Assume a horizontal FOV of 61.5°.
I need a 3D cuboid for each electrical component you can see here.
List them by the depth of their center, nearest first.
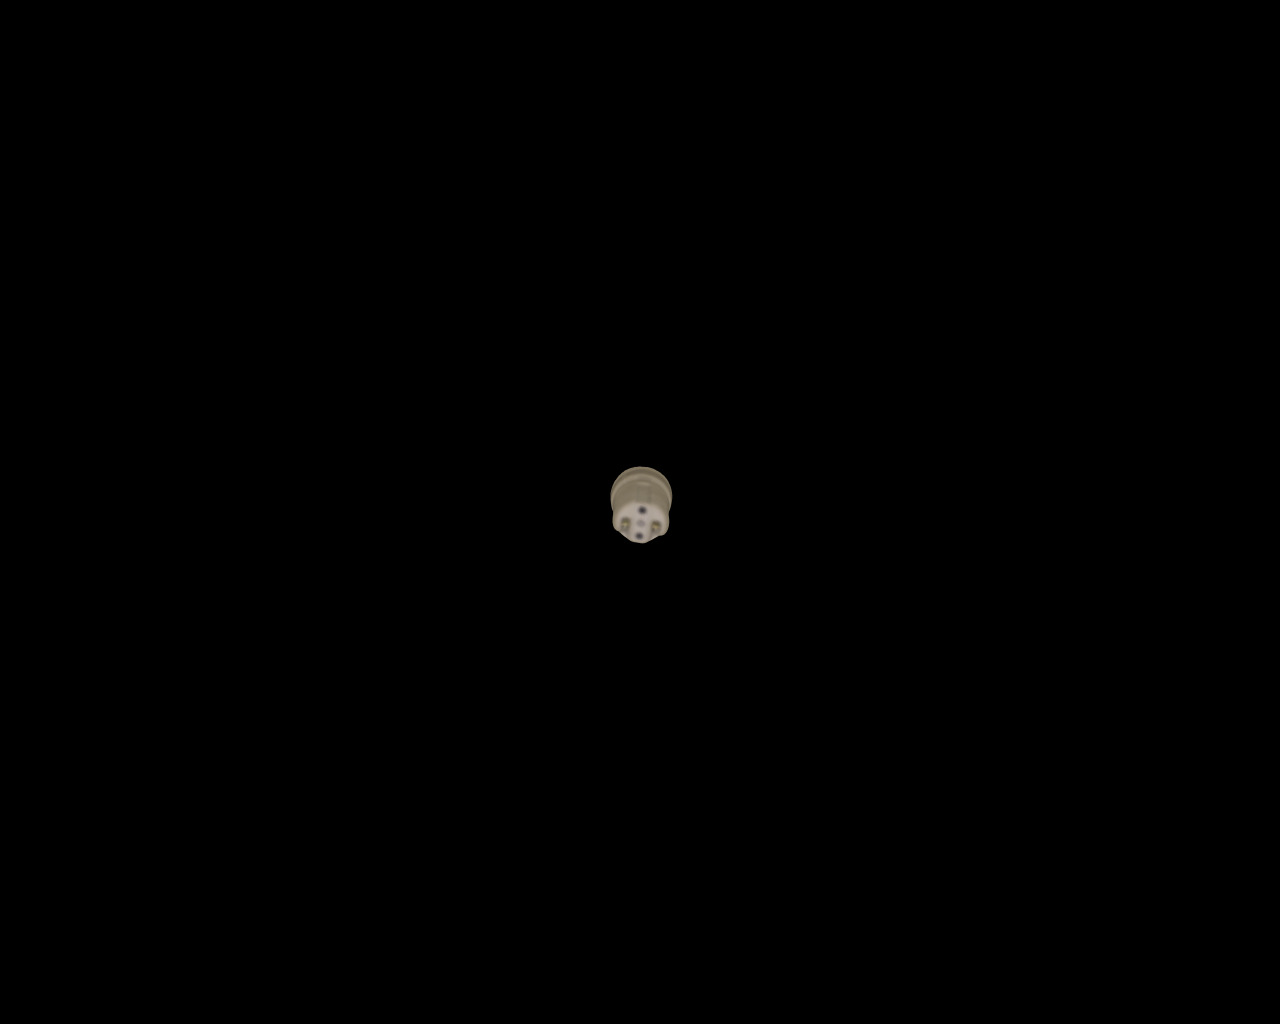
[{"bbox_3d":[0.001,-0.003,0.650,0.040,0.040,0.046,0,24,0],"label":"electrical component"}]
